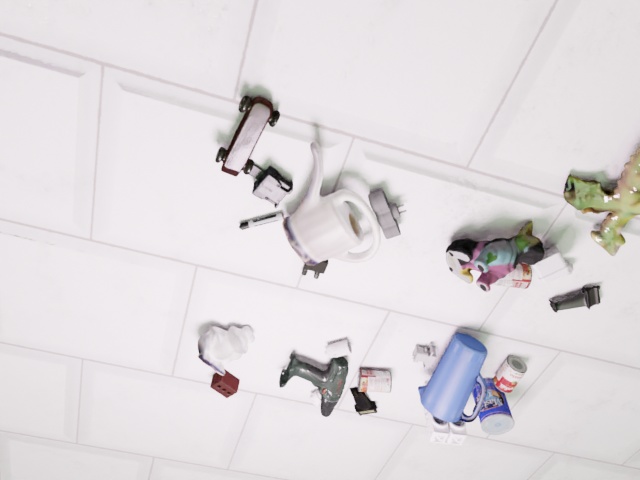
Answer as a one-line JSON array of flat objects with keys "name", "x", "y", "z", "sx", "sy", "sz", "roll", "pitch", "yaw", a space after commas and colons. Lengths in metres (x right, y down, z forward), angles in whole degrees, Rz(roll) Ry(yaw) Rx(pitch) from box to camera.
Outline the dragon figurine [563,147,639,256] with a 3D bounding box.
[{"name": "dragon figurine", "x": 0.705, "y": -0.129, "z": 1.211, "sx": 0.242, "sy": 0.125, "sz": 0.402, "roll": -12, "pitch": 124, "yaw": 19}]

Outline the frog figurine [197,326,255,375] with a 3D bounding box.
[{"name": "frog figurine", "x": -0.282, "y": 0.307, "z": 1.546, "sx": 0.161, "sy": 0.123, "sz": 0.136, "roll": -46, "pitch": 110, "yaw": -12}]

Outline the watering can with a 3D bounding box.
[{"name": "watering can", "x": 0.004, "y": -0.063, "z": 1.260, "sx": 0.222, "sy": 0.106, "sz": 0.342, "roll": -26, "pitch": 117, "yaw": 20}]
